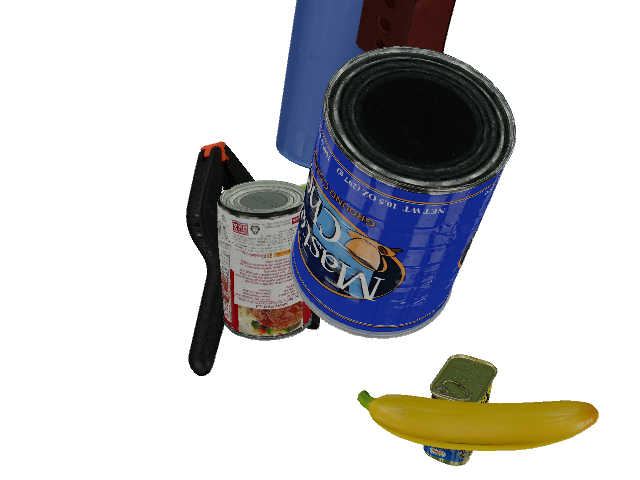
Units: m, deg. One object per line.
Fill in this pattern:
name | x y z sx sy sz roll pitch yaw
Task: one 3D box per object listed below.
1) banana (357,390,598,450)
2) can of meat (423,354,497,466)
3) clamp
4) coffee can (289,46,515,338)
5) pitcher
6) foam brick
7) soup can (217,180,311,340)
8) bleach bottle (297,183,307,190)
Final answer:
banana | 0.125 0.141 0.857 0.198 0.037 0.069 4 25 8
can of meat | 0.154 0.188 1.186 0.057 0.084 0.102 15 25 19
clamp | -0.072 0.011 1.014 0.036 0.210 0.164 -8 0 43
coffee can | 0.041 -0.024 0.606 0.102 0.103 0.140 0 -36 -10
pitcher | 0.036 -0.189 1.060 0.145 0.243 0.149 12 18 -1
foam brick | 0.067 -0.176 0.824 0.051 0.078 0.053 -31 60 -29
soup can | -0.041 0.014 0.796 0.068 0.102 0.068 -1 24 0
bleach bottle | 0.057 -0.044 1.190 0.250 0.068 0.103 -20 43 -24
